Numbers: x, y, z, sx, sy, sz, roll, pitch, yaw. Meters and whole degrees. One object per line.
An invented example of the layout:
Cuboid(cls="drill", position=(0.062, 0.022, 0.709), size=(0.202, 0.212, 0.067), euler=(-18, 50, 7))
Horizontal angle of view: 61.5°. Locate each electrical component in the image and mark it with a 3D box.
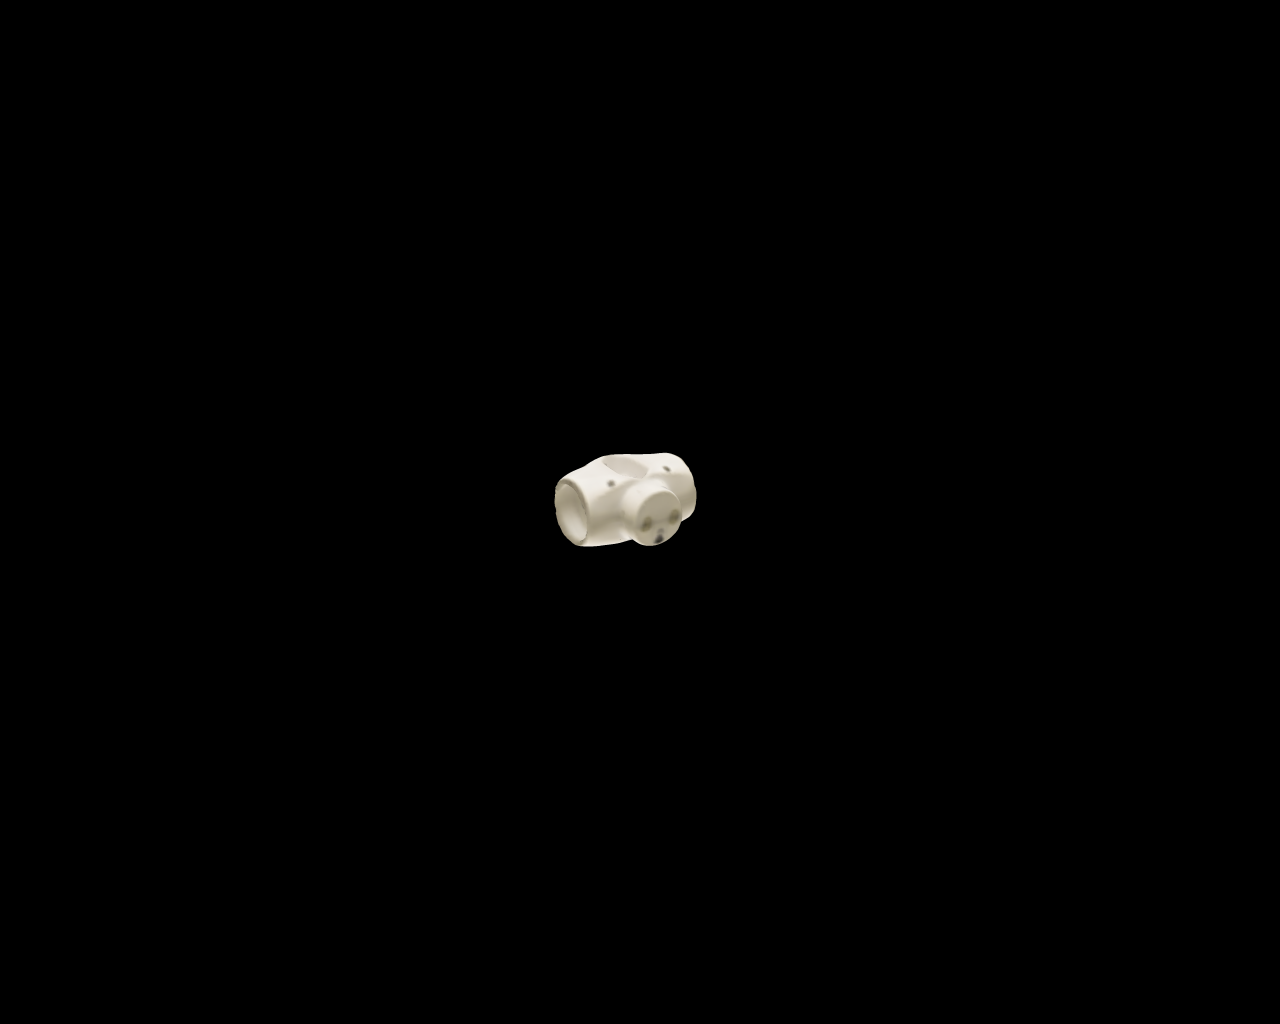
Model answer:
Cuboid(cls="electrical component", position=(0.001, -0.003, 0.650), size=(0.077, 0.043, 0.079), euler=(-14, 27, -29))
